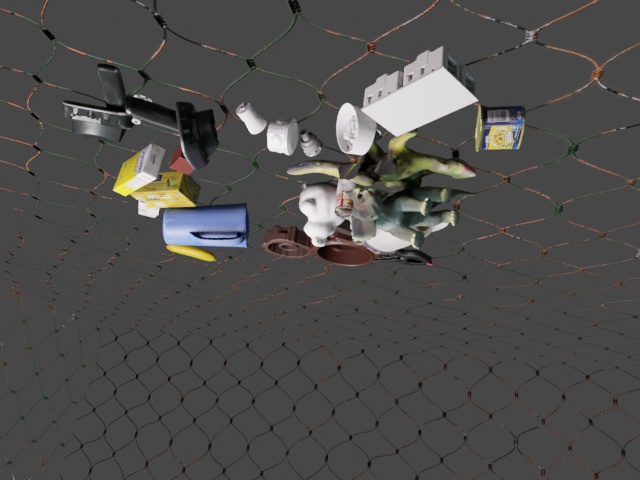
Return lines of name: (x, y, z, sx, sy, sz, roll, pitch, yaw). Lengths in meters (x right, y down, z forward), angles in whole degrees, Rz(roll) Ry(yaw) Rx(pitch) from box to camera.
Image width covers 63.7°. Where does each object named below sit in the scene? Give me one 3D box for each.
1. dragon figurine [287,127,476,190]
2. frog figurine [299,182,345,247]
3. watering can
dragon figurine: (0.152, -0.155, 1.204, 0.409, 0.124, 0.240, -3, 162, 31)
frog figurine: (0.004, -0.068, 1.361, 0.121, 0.163, 0.136, -17, 145, 41)
watering can: (0.189, -0.034, 1.398, 0.348, 0.105, 0.221, -1, 163, -33)
